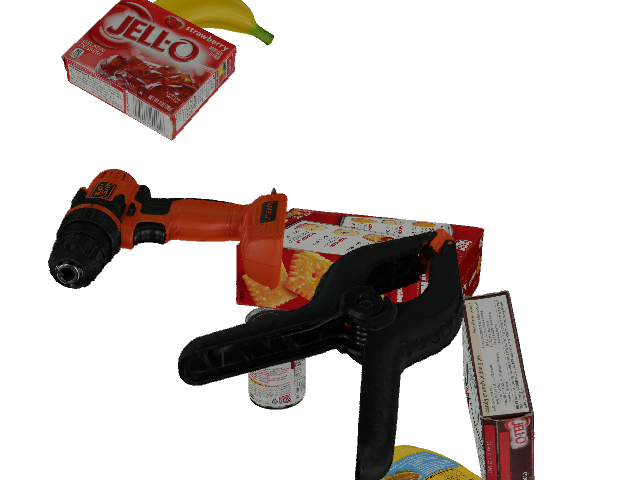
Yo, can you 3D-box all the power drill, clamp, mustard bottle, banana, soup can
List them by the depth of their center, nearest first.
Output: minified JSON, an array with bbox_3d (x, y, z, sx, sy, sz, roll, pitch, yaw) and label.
[{"bbox_3d":[0.027,0.052,0.545,0.171,0.039,0.120,-33,57,-32],"label":"clamp"},{"bbox_3d":[-0.124,-0.005,0.904,0.187,0.057,0.184,8,26,-1],"label":"power drill"},{"bbox_3d":[0.101,0.233,0.974,0.096,0.058,0.192,-15,24,-36],"label":"mustard bottle"},{"bbox_3d":[-0.124,-0.208,1.018,0.070,0.037,0.197,45,38,19],"label":"banana"},{"bbox_3d":[-0.051,0.135,1.230,0.068,0.102,0.068,0,24,0],"label":"soup can"}]

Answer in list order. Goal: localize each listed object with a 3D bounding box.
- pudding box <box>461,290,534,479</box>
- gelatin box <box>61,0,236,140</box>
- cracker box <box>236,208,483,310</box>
[{"bbox_3d":[0.123,0.105,0.739,0.039,0.090,0.113,-7,43,3],"label":"pudding box"},{"bbox_3d":[-0.112,-0.117,0.702,0.089,0.073,0.030,30,-30,13],"label":"gelatin box"},{"bbox_3d":[0.043,0.026,1.066,0.214,0.072,0.164,7,16,17],"label":"cracker box"}]
